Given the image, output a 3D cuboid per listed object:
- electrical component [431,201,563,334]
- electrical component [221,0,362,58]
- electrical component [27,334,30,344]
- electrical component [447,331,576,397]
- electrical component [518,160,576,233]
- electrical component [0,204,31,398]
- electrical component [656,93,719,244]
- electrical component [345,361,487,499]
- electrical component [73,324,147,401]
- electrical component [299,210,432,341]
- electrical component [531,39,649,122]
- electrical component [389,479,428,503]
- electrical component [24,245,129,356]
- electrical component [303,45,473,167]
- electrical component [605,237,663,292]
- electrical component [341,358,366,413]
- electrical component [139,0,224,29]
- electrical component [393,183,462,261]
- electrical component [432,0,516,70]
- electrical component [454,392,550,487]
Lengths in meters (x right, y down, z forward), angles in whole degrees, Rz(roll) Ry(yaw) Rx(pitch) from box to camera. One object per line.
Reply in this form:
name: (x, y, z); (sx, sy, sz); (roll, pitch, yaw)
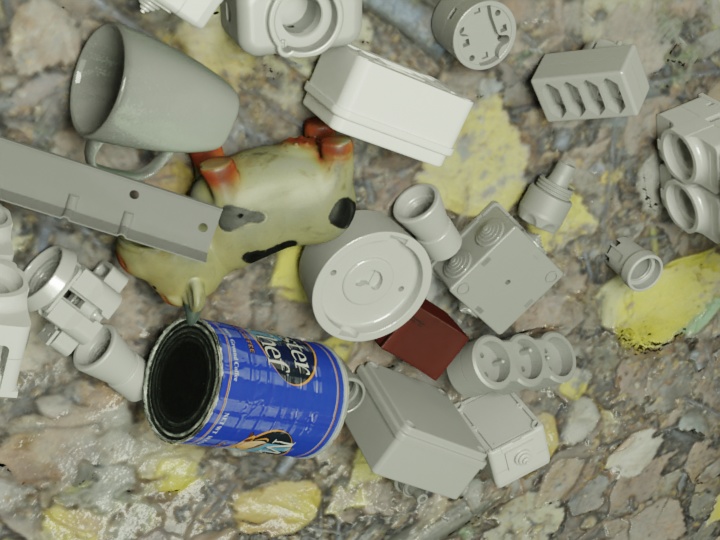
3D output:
electrical component: (0.126, 0.000, 0.989); (0.100, 0.048, 0.100); (-45, 125, 8)
electrical component: (-0.049, -0.191, 0.789); (0.095, 0.059, 0.053); (-11, 122, -19)
electrical component: (-0.290, 0.050, 0.829); (0.062, 0.048, 0.048); (24, 106, -24)
electrical component: (0.137, 0.095, 1.042); (0.138, 0.052, 0.074); (0, 163, -38)
electrical component: (0.173, -0.068, 0.973); (0.043, 0.043, 0.062); (16, 108, -31)
electrical component: (-0.286, 0.004, 0.714); (0.105, 0.186, 0.060); (8, 114, -28)
electrical component: (0.340, -0.069, 0.959); (0.060, 0.186, 0.105); (-23, 125, -11)
electrical component: (0.047, 0.149, 1.000); (0.109, 0.108, 0.056); (24, 108, -33)
electrical component: (-0.199, 0.080, 0.889); (0.044, 0.044, 0.065); (-40, 131, 1)
electrical component: (0.000, 0.000, 0.920); (0.108, 0.060, 0.108); (-13, 126, -18)
electrical component: (0.201, -0.170, 0.914); (0.047, 0.083, 0.075); (58, 48, -36)
electrical component: (0.049, 0.207, 1.064); (0.035, 0.061, 0.035); (-11, 122, -19)
electrical component: (-0.226, 0.018, 0.828); (0.078, 0.058, 0.057); (-53, 125, -11)
electrical component: (0.021, -0.131, 0.844); (0.113, 0.078, 0.057); (16, 108, -31)
electrical component: (0.266, -0.007, 1.049); (0.040, 0.046, 0.040); (-11, 122, -19)
electrical component: (-0.022, 0.103, 0.980); (0.040, 0.046, 0.040); (-11, 122, -19)
electrical component: (-0.116, -0.213, 0.743); (0.061, 0.061, 0.096); (30, 103, -35)
electrical component: (0.062, -0.039, 0.941); (0.044, 0.044, 0.065); (-38, 131, -1)
electrical component: (0.089, -0.193, 0.858); (0.055, 0.047, 0.055); (-11, 122, -19)
electrical component: (0.143, 0.168, 1.063); (0.062, 0.096, 0.061); (-25, 126, -10)
